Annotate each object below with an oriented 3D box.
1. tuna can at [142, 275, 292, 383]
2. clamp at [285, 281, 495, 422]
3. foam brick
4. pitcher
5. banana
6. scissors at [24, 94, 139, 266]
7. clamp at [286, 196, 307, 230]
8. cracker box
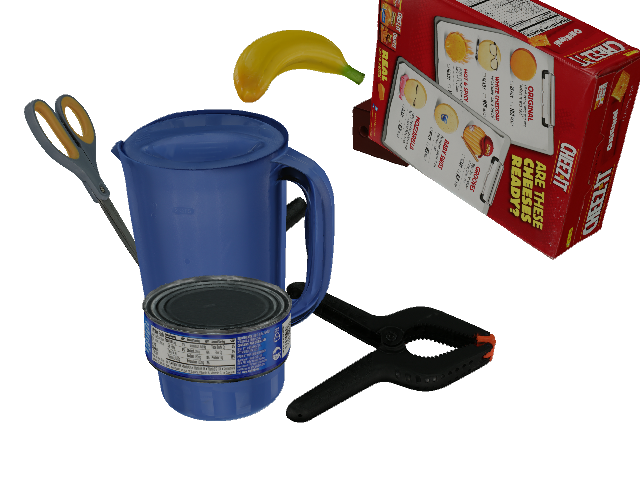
[{"bbox_3d":[-0.059,0.050,0.618,0.086,0.034,0.086,1,18,0],"label":"tuna can"},{"bbox_3d":[0.062,0.112,1.028,0.210,0.164,0.036,5,-43,4],"label":"clamp"},{"bbox_3d":[0.080,-0.124,1.189,0.078,0.053,0.051,22,37,34],"label":"foam brick"},{"bbox_3d":[-0.078,0.024,0.873,0.144,0.243,0.149,-13,28,-20],"label":"pitcher"},{"bbox_3d":[-0.029,-0.165,0.984,0.070,0.037,0.197,37,31,20],"label":"banana"},{"bbox_3d":[-0.220,-0.064,1.064,0.016,0.201,0.096,-24,27,24],"label":"scissors"},{"bbox_3d":[-0.076,0.000,1.221,0.120,0.039,0.171,-6,42,5],"label":"clamp"},{"bbox_3d":[0.137,-0.112,0.844,0.072,0.164,0.214,-28,48,-32],"label":"cracker box"}]
